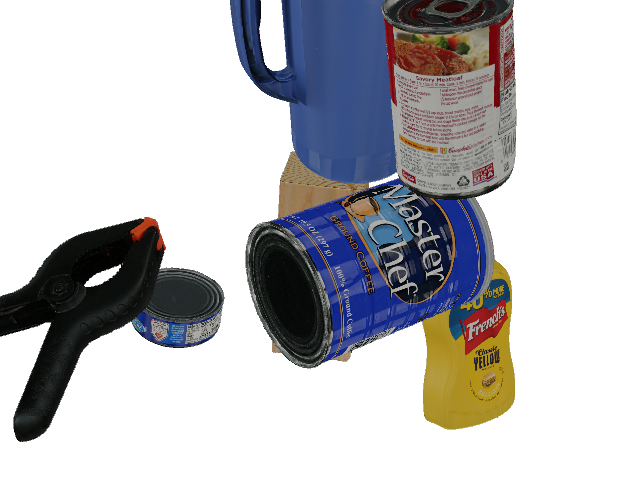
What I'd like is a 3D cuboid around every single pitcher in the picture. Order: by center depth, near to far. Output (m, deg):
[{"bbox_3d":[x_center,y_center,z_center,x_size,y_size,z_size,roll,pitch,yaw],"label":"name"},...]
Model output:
[{"bbox_3d":[0.020,-0.162,0.854,0.149,0.243,0.145,14,47,12],"label":"pitcher"}]

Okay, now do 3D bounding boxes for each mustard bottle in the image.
[{"bbox_3d":[0.137,0.072,0.989,0.096,0.192,0.058,-13,17,-33],"label":"mustard bottle"}]

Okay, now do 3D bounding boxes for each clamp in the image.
[{"bbox_3d":[-0.176,0.042,0.692,0.120,0.039,0.171,27,54,19],"label":"clamp"}]

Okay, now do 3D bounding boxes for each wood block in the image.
[{"bbox_3d":[0.000,0.018,1.169,0.090,0.206,0.090,7,26,5],"label":"wood block"}]

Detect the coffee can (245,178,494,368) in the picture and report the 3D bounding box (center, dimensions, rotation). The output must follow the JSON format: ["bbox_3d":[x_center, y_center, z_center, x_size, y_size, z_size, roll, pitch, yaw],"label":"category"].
[{"bbox_3d":[0.034,0.017,0.737,0.140,0.103,0.103,-19,10,-29],"label":"coffee can"}]

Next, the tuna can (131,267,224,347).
[{"bbox_3d":[-0.135,0.063,0.999,0.086,0.034,0.086,8,31,-5],"label":"tuna can"}]

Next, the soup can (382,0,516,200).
[{"bbox_3d":[0.071,-0.082,0.578,0.068,0.102,0.068,-5,34,4],"label":"soup can"}]
